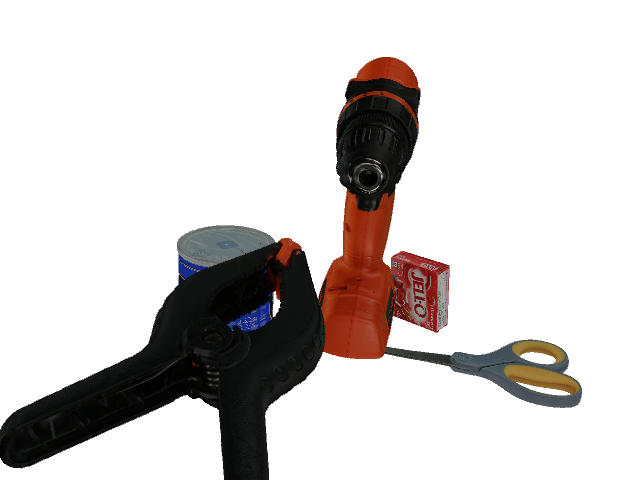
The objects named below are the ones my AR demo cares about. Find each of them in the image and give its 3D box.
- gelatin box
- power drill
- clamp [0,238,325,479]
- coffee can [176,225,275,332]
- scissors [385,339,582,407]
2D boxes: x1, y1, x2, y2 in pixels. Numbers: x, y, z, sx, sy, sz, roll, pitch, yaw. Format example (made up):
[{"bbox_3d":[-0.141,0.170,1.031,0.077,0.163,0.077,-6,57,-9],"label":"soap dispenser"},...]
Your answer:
[{"bbox_3d":[0.127,0.065,1.366,0.073,0.089,0.030,19,33,36],"label":"gelatin box"},{"bbox_3d":[0.032,-0.016,0.726,0.057,0.188,0.184,10,27,5],"label":"power drill"},{"bbox_3d":[-0.041,0.062,0.468,0.120,0.039,0.171,27,48,21],"label":"clamp"},{"bbox_3d":[-0.100,0.067,1.131,0.103,0.140,0.103,2,22,-1],"label":"coffee can"},{"bbox_3d":[0.142,0.104,0.977,0.202,0.016,0.096,17,30,16],"label":"scissors"}]
